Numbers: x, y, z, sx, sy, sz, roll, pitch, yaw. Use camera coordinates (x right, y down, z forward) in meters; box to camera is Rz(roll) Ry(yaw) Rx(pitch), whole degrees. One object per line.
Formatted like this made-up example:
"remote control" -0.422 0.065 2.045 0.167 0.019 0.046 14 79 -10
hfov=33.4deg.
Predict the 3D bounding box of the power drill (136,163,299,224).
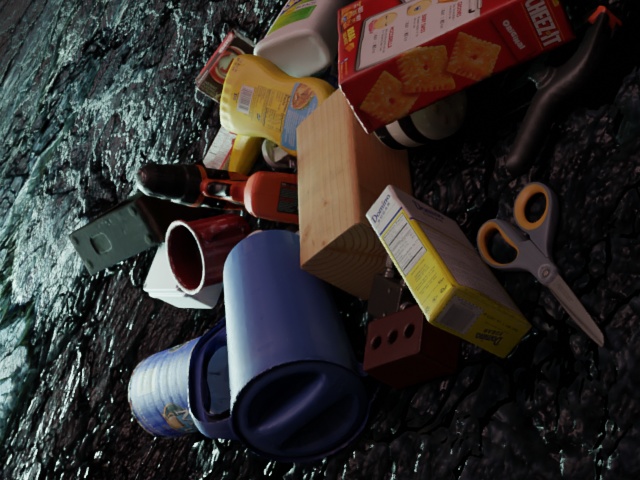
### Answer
"power drill" -0.103 -0.060 1.274 0.188 0.184 0.057 12 96 50

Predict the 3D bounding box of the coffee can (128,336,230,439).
"coffee can" -0.137 0.164 1.204 0.141 0.102 0.102 -24 47 47

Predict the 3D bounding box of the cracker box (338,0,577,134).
"cracker box" 0.124 -0.207 1.032 0.214 0.072 0.164 -23 33 17

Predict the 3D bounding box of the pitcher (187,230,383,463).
"pitcher" -0.046 0.100 1.086 0.145 0.149 0.243 -58 26 26

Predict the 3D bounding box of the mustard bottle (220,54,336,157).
"mustard bottle" -0.026 -0.150 1.268 0.192 0.058 0.096 24 109 25

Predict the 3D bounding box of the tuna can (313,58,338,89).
"tuna can" -0.004 -0.197 1.361 0.086 0.033 0.086 -37 38 36

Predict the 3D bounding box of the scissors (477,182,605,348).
"scissors" 0.200 0.011 0.902 0.096 0.016 0.202 -59 31 4

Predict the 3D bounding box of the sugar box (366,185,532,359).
"sugar box" 0.110 0.025 0.952 0.048 0.093 0.176 -54 30 15

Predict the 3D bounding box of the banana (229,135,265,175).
"banana" -0.079 -0.141 1.398 0.198 0.037 0.069 122 146 -43

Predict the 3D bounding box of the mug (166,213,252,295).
"mug" -0.127 0.007 1.302 0.093 0.081 0.117 60 142 21

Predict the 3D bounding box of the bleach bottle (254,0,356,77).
"bleach bottle" -0.002 -0.306 1.379 0.103 0.068 0.250 -16 36 31

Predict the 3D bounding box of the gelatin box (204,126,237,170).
"gelatin box" -0.126 -0.125 1.492 0.089 0.030 0.073 -61 29 -2

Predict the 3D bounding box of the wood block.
"wood block" 0.038 -0.054 1.128 0.090 0.090 0.206 -39 37 34

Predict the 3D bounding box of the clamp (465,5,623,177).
"clamp" 0.207 -0.146 0.997 0.171 0.039 0.120 -51 36 6

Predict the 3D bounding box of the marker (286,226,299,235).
"marker" -0.008 0.002 1.221 0.121 0.020 0.020 21 84 60

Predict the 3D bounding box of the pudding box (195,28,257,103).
"pudding box" -0.098 -0.217 1.441 0.090 0.113 0.039 -51 28 19

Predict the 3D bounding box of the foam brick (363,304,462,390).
"foam brick" 0.084 0.097 0.973 0.078 0.051 0.053 -27 45 45
